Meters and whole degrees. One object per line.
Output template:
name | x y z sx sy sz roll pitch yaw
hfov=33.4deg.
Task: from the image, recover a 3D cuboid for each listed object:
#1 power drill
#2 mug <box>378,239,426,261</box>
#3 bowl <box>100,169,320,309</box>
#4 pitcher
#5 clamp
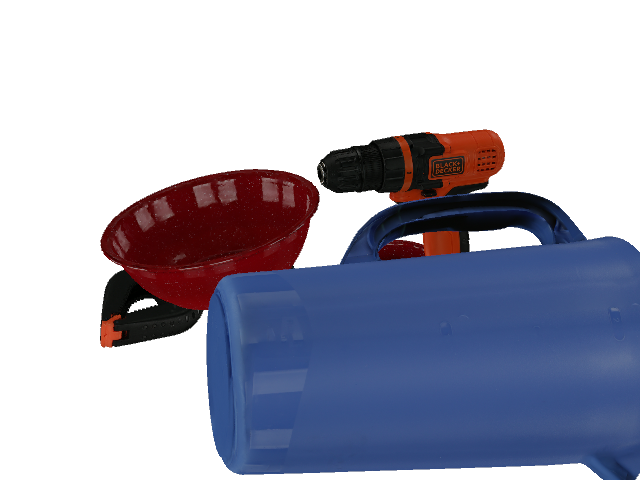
power drill | 0.086 -0.011 1.021 0.184 0.188 0.057 -8 26 -16
mug | 0.100 0.056 1.217 0.117 0.081 0.093 10 24 15
bowl | -0.075 0.004 0.782 0.162 0.055 0.162 -10 26 5
pitcher | 0.060 0.058 0.606 0.242 0.145 0.149 -2 17 -13
clamp | -0.147 0.038 1.025 0.165 0.036 0.209 27 36 26
